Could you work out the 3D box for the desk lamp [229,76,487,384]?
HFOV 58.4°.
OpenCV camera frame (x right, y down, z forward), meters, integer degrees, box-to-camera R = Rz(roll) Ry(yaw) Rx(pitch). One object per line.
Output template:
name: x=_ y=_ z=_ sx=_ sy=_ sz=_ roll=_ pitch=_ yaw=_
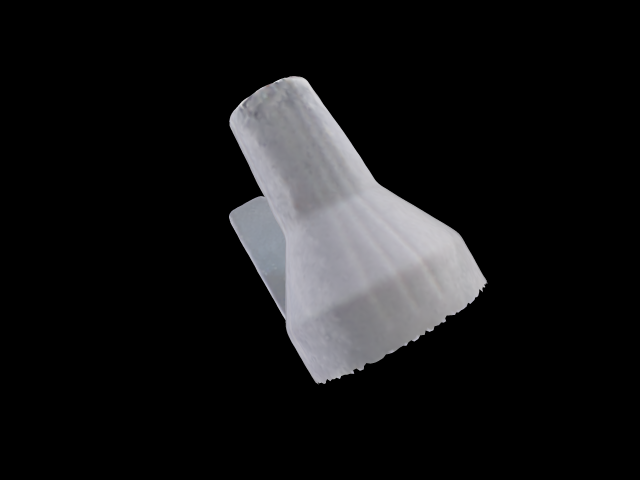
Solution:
desk lamp: x=0.004 y=0.001 z=0.400 sx=0.118 sy=0.213 sz=0.203 roll=-30 pitch=70 yaw=-11
